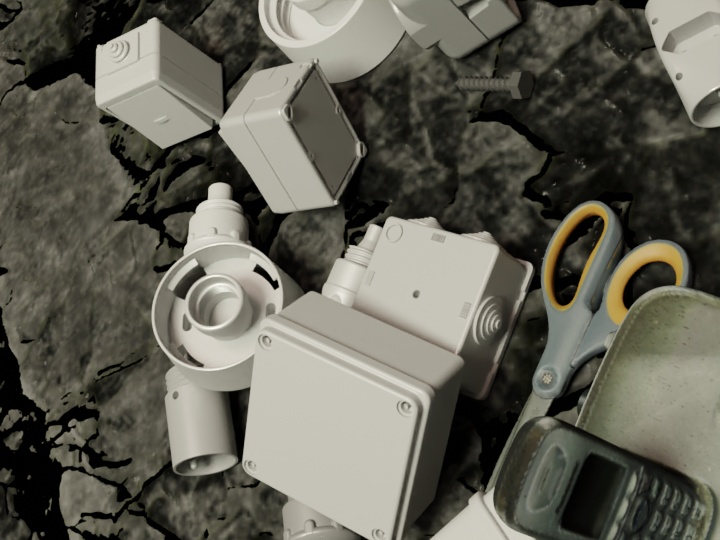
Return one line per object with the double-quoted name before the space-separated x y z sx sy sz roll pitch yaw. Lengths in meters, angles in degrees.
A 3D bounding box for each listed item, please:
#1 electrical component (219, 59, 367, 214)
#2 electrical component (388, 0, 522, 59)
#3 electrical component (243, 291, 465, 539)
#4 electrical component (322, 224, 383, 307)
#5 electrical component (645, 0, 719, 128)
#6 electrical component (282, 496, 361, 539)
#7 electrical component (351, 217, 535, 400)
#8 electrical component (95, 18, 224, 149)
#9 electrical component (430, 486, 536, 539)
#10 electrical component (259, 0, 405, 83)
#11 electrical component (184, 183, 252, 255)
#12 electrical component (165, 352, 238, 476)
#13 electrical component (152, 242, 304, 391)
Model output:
"electrical component" -0.044 -0.083 0.725 0.061 0.096 0.061 -6 40 32
"electrical component" 0.054 -0.181 0.691 0.059 0.095 0.053 -29 59 23
"electrical component" -0.006 0.084 0.615 0.109 0.056 0.108 23 122 23
"electrical component" 0.000 0.000 0.698 0.035 0.035 0.061 18 81 37
"electrical component" 0.210 -0.131 0.601 0.079 0.043 0.077 -26 60 23
"electrical component" -0.026 0.145 0.656 0.048 0.048 0.062 -26 53 23
"electrical component" 0.045 0.021 0.651 0.100 0.048 0.099 18 83 37
"electrical component" -0.155 -0.140 0.814 0.062 0.096 0.061 -17 64 27
"electrical component" 0.093 0.170 0.545 0.057 0.078 0.113 -45 54 15
"electrical component" -0.023 -0.195 0.768 0.108 0.060 0.108 -12 66 30
"electrical component" -0.101 -0.032 0.772 0.048 0.048 0.062 -19 57 27
"electrical component" -0.110 0.094 0.730 0.043 0.043 0.081 -25 60 24
"electrical component" -0.087 0.031 0.715 0.099 0.064 0.099 -5 66 12
